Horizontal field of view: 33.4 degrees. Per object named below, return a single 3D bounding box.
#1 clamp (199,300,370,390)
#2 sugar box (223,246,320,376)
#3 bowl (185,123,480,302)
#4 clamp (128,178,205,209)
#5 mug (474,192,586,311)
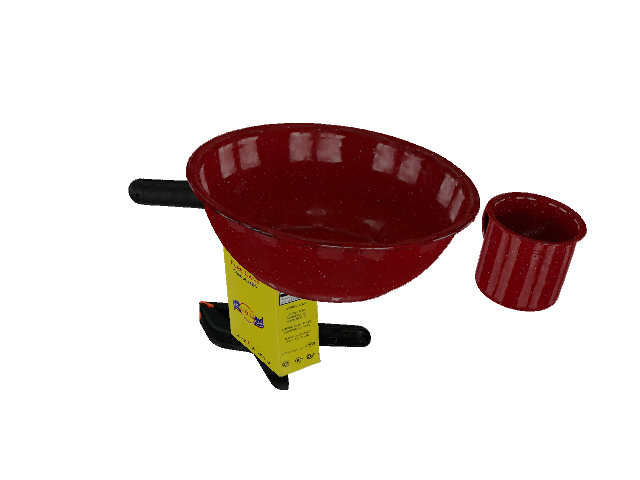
[{"bbox_3d":[-0.069,0.114,1.246,0.210,0.036,0.164,13,22,29],"label":"clamp"},{"bbox_3d":[-0.043,0.010,0.853,0.048,0.176,0.093,-18,27,-26],"label":"sugar box"},{"bbox_3d":[0.004,-0.011,0.595,0.162,0.055,0.162,6,27,-3],"label":"bowl"},{"bbox_3d":[-0.098,-0.043,1.034,0.172,0.039,0.120,16,30,37],"label":"clamp"},{"bbox_3d":[0.186,0.006,1.006,0.093,0.081,0.117,-8,36,-27],"label":"mug"}]
